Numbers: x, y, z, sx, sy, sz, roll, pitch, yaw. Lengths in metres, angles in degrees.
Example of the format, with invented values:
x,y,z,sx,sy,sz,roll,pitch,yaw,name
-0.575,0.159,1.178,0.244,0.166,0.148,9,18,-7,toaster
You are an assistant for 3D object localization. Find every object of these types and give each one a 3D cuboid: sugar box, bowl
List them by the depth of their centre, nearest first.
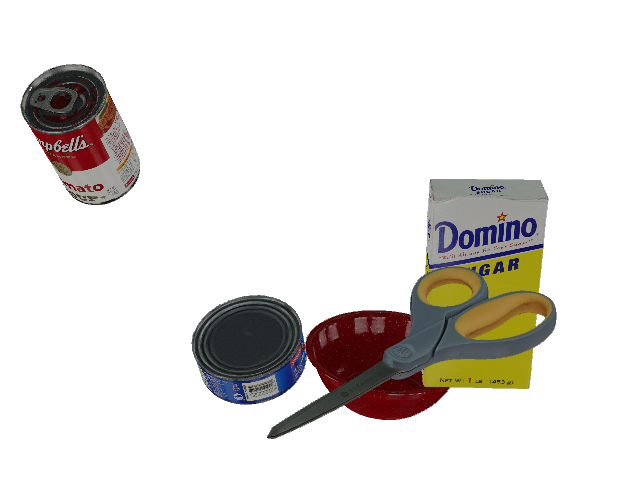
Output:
x,y,z,sx,sy,sz,roll,pitch,yaw,name
0.133,0.038,0.881,0.093,0.176,0.048,0,27,2,sugar box
0.064,0.131,1.064,0.162,0.055,0.162,3,25,-1,bowl

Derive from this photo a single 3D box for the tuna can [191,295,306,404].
x,y,z,sx,sy,sz,roll,pitch,yaw,name
-0.054,0.084,0.824,0.086,0.034,0.086,-6,43,5,tuna can

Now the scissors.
x,y,z,sx,sy,sz,roll,pitch,yaw,name
0.043,0.057,0.620,0.201,0.016,0.096,-14,32,-22,scissors

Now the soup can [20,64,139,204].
x,y,z,sx,sy,sz,roll,pitch,yaw,name
-0.191,-0.083,0.860,0.068,0.068,0.102,0,-32,9,soup can
